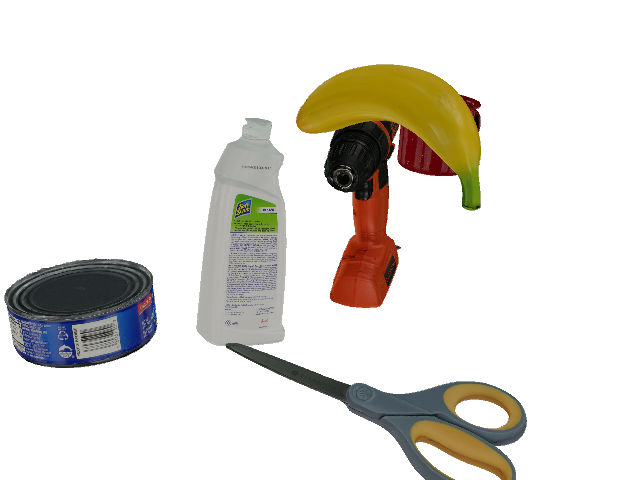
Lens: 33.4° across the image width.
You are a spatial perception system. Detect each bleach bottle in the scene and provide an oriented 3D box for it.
[{"bbox_3d":[-0.077,-0.010,1.189,0.102,0.251,0.068,-1,18,-31],"label":"bleach bottle"}]

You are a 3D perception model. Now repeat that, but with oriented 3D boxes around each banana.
[{"bbox_3d":[0.044,-0.082,0.700,0.037,0.070,0.198,18,9,-37],"label":"banana"}]

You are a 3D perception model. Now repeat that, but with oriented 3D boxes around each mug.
[{"bbox_3d":[0.142,-0.125,1.237,0.117,0.081,0.093,-13,27,-41],"label":"mug"}]

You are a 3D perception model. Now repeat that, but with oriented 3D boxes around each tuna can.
[{"bbox_3d":[-0.139,0.042,0.628,0.086,0.034,0.086,-3,21,1],"label":"tuna can"}]

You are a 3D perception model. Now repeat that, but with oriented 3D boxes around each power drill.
[{"bbox_3d":[0.041,-0.034,0.999,0.057,0.188,0.184,9,30,13],"label":"power drill"}]

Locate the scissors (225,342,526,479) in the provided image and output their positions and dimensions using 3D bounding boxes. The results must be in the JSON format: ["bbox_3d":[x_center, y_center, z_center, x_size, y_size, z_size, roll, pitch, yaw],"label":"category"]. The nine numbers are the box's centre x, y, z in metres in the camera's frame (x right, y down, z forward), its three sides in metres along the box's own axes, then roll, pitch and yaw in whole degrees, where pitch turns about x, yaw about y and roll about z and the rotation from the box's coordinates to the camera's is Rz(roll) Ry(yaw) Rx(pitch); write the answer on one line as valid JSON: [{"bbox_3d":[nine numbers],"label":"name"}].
[{"bbox_3d":[0.044,0.095,0.680,0.202,0.016,0.096,32,45,26],"label":"scissors"}]
